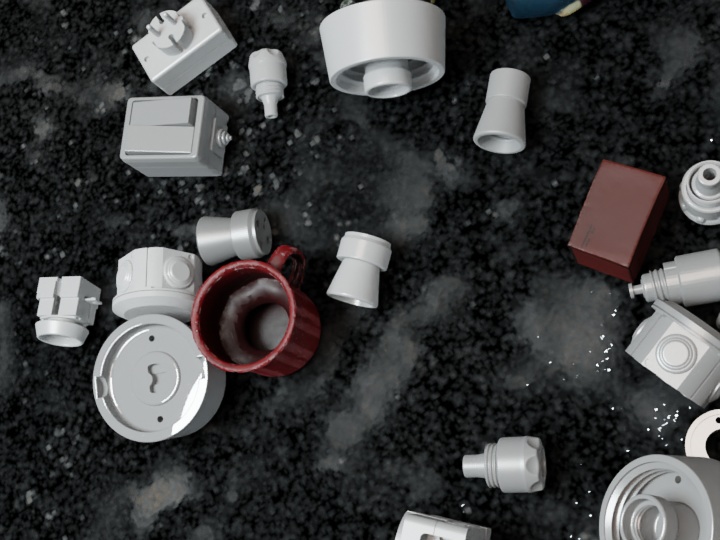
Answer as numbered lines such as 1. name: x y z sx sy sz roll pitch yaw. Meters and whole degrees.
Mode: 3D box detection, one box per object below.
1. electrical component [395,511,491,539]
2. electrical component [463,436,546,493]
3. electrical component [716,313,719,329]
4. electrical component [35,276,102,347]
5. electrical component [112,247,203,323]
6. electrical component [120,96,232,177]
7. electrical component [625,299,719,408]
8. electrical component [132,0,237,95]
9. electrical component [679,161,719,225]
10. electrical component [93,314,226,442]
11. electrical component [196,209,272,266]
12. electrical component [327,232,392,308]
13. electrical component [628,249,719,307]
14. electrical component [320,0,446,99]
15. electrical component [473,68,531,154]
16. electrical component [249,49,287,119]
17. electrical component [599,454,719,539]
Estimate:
1. electrical component: 0.059 0.213 0.813 0.056 0.089 0.050 9 80 20
2. electrical component: 0.112 0.151 0.836 0.062 0.043 0.043 -6 75 19
3. electrical component: 0.363 0.029 0.758 0.186 0.060 0.105 24 89 14
4. electrical component: -0.272 0.039 0.991 0.066 0.048 0.055 -2 69 18
5. electrical component: -0.176 0.016 0.947 0.080 0.080 0.051 -8 69 17
6. electrical component: -0.165 -0.123 0.986 0.096 0.061 0.061 1 77 19
7. electrical component: 0.241 0.062 0.795 0.080 0.080 0.051 38 96 23
8. electrical component: -0.172 -0.217 1.003 0.083 0.076 0.047 -35 69 8
9. electrical component: 0.269 -0.064 0.825 0.048 0.062 0.048 -4 75 17
10. electrical component: -0.169 0.095 0.933 0.108 0.060 0.108 -3 80 17
11. electrical component: -0.111 -0.029 0.954 0.055 0.045 0.045 -8 74 16
12. electrical component: 0.000 0.000 0.909 0.045 0.045 0.055 12 81 21
13. electrical component: 0.247 0.009 0.826 0.078 0.040 0.040 -12 74 16
14. electrical component: 0.022 -0.181 0.915 0.108 0.108 0.060 -8 81 17
15. electrical component: 0.122 -0.136 0.904 0.044 0.044 0.065 6 74 20
16. electrical component: -0.083 -0.169 0.984 0.035 0.035 0.061 -9 77 16
17. electrical component: 0.217 0.181 0.756 0.108 0.060 0.108 -28 54 47
